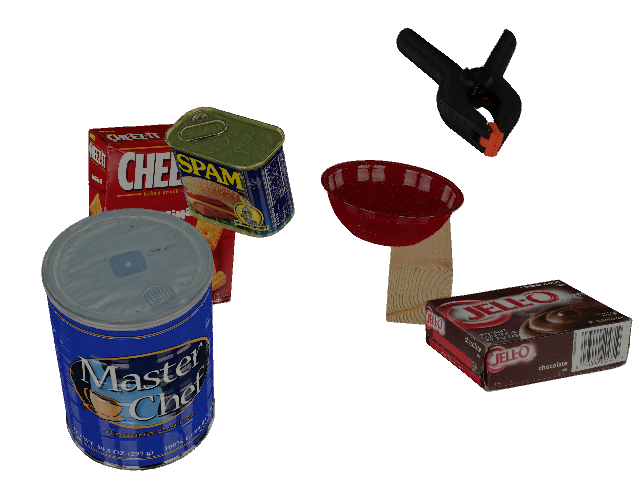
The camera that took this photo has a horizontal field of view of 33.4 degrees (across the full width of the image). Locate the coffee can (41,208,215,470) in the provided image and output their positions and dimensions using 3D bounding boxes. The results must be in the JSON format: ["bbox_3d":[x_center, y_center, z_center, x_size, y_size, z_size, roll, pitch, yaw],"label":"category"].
[{"bbox_3d":[-0.120,0.065,0.688,0.103,0.140,0.103,2,42,-2],"label":"coffee can"}]

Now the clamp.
[{"bbox_3d":[0.134,-0.149,1.010,0.120,0.039,0.171,1,45,0],"label":"clamp"}]

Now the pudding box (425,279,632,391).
[{"bbox_3d":[0.140,0.063,0.734,0.113,0.039,0.090,-6,18,-20],"label":"pudding box"}]

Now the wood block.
[{"bbox_3d":[0.148,0.039,1.595,0.091,0.090,0.206,4,24,4],"label":"wood block"}]

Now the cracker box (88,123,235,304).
[{"bbox_3d":[-0.181,-0.023,1.235,0.163,0.214,0.072,-7,24,-30],"label":"cracker box"}]

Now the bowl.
[{"bbox_3d":[0.077,-0.037,1.202,0.162,0.055,0.162,6,25,-3],"label":"bowl"}]

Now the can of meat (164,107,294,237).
[{"bbox_3d":[-0.074,-0.056,0.904,0.102,0.084,0.057,19,50,28],"label":"can of meat"}]
